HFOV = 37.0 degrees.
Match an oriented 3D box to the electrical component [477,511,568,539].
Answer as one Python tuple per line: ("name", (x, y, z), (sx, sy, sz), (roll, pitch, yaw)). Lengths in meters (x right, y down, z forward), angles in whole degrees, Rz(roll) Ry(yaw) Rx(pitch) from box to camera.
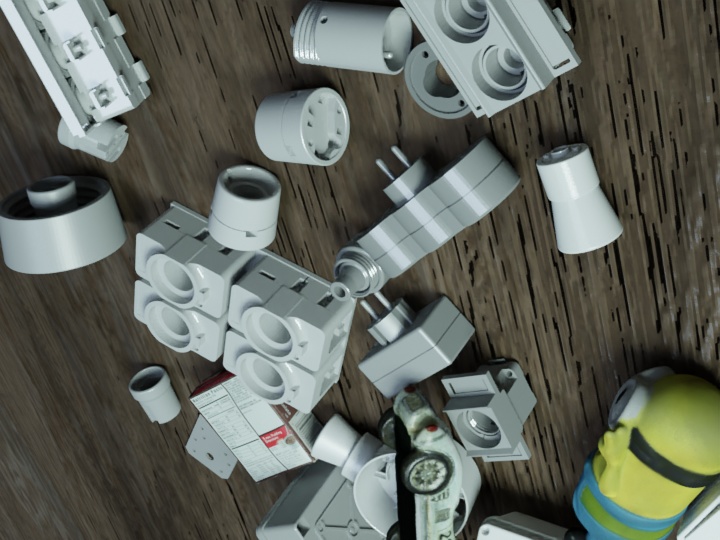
("electrical component", (0.149, 0.249, 0.868), (0.113, 0.057, 0.078), (13, 94, 33))

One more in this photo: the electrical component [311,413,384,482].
("electrical component", (-0.010, 0.161, 0.964), (0.055, 0.045, 0.045), (30, 135, 11))

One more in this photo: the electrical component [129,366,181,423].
("electrical component", (-0.205, 0.126, 1.079), (0.040, 0.040, 0.046), (4, 130, 33))

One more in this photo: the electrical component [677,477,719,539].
("electrical component", (0.273, 0.178, 0.767), (0.062, 0.061, 0.096), (33, 135, 10))

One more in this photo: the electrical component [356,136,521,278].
("electrical component", (0.042, -0.055, 0.756), (0.073, 0.052, 0.138), (48, 137, -5))

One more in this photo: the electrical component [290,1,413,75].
("electrical component", (-0.011, -0.157, 0.720), (0.081, 0.043, 0.043), (12, 129, 28))

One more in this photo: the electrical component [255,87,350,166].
("electrical component", (-0.043, -0.103, 0.778), (0.047, 0.055, 0.055), (5, 125, 37))

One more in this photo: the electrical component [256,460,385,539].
("electrical component", (-0.026, 0.242, 0.993), (0.056, 0.108, 0.108), (-18, 111, 39))

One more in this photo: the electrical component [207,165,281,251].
("electrical component", (-0.091, -0.051, 0.852), (0.055, 0.055, 0.047), (28, 131, 15))

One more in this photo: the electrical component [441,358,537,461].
("electrical component", (0.102, 0.106, 0.829), (0.042, 0.063, 0.081), (-12, 115, 39))

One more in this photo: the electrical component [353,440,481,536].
("electrical component", (0.052, 0.185, 0.926), (0.099, 0.064, 0.099), (19, 131, 23))

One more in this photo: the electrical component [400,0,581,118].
("electrical component", (0.073, -0.163, 0.643), (0.079, 0.063, 0.121), (-23, 107, 44))

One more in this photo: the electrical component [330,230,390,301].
("electrical component", (0.000, 0.000, 0.820), (0.043, 0.062, 0.043), (19, 131, 23))

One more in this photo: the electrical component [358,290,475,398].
("electrical component", (0.031, 0.048, 0.846), (0.075, 0.047, 0.083), (48, 136, -6))

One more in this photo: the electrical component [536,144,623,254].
("electrical component", (0.141, -0.049, 0.700), (0.044, 0.044, 0.065), (-8, 112, 39))

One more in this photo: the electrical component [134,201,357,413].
("electrical component", (-0.105, 0.035, 0.922), (0.186, 0.060, 0.105), (27, 134, 15))

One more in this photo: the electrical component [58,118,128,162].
("electrical component", (-0.224, -0.115, 0.907), (0.046, 0.040, 0.040), (25, 134, 9))

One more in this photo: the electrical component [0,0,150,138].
("electrical component", (-0.220, -0.175, 0.837), (0.063, 0.078, 0.121), (-18, 113, 19))

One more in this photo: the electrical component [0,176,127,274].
("electrical component", (-0.264, -0.048, 0.941), (0.108, 0.108, 0.060), (9, 121, 30))
